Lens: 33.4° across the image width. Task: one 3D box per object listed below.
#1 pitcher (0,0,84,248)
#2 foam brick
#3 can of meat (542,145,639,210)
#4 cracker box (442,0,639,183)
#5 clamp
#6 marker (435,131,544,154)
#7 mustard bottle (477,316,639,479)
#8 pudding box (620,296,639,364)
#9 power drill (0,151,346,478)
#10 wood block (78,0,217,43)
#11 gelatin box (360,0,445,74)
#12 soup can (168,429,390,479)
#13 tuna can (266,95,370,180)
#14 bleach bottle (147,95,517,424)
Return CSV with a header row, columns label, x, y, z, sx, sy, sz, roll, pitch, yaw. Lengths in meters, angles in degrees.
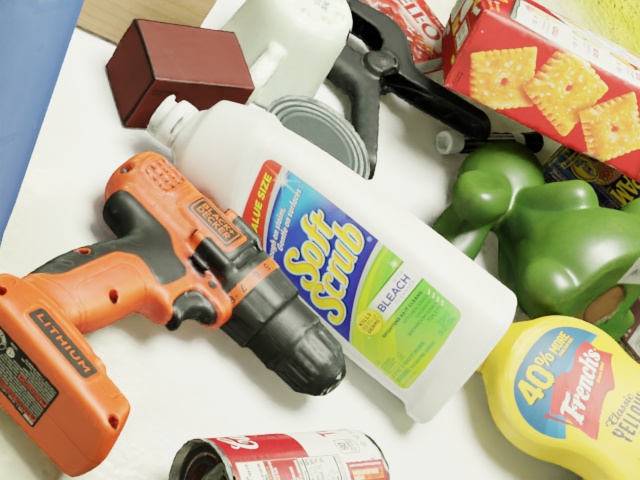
label,x,y,z,sx,sy,sz,roll,pitch,yaw
pitcher,-0.184,-0.073,0.470,0.144,0.243,0.149,6,48,-31
foam brick,-0.092,-0.108,0.708,0.078,0.053,0.051,1,57,-37
can of meat,0.229,-0.047,0.902,0.084,0.058,0.101,45,42,5
cracker box,0.200,-0.119,0.826,0.213,0.072,0.164,26,23,-6
clamp,0.040,-0.121,0.825,0.120,0.039,0.171,-27,66,-33
marker,0.145,-0.082,0.892,0.120,0.020,0.020,-5,61,-39
mustard bottle,0.169,0.104,0.695,0.192,0.058,0.096,33,69,19
pudding box,0.274,0.076,0.826,0.090,0.039,0.113,20,25,-23
power drill,-0.087,0.047,0.582,0.184,0.057,0.187,44,36,7
wood block,-0.167,-0.211,0.705,0.205,0.090,0.091,22,47,-22
gelatin box,0.068,-0.181,0.903,0.073,0.030,0.089,-21,72,-45
soup can,-0.020,0.136,0.562,0.102,0.069,0.068,3,56,-36
tuna can,-0.010,-0.058,0.745,0.086,0.034,0.086,20,48,-24
bleach bottle,-0.004,0.001,0.671,0.251,0.103,0.068,36,22,1
